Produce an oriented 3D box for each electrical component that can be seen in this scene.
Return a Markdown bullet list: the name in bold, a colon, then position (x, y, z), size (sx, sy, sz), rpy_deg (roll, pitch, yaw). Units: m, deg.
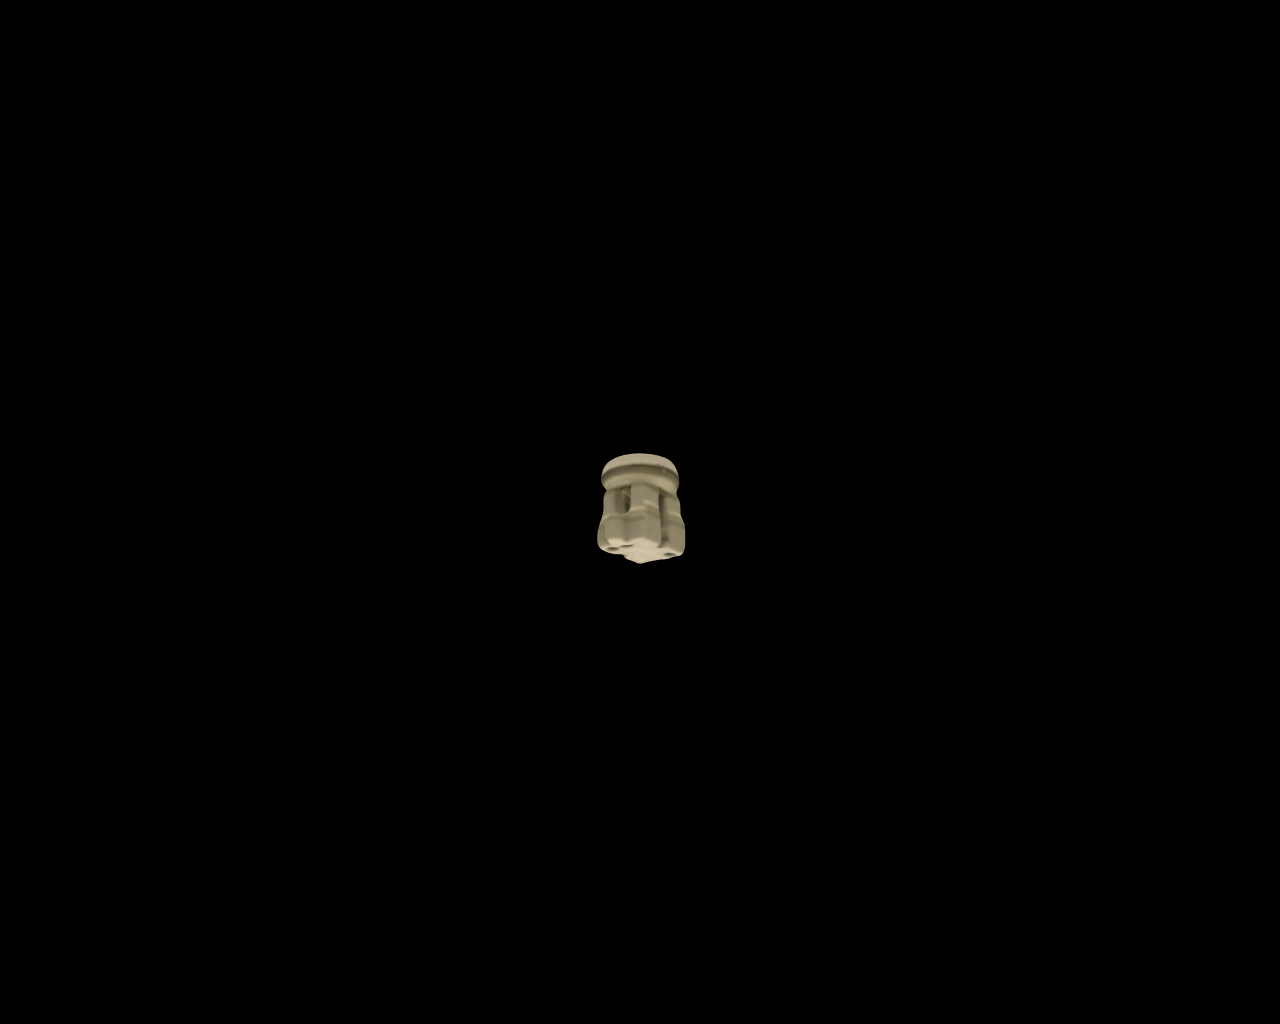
- **electrical component**: position (0.001, -0.003, 0.650), size (0.048, 0.055, 0.066), rpy_deg (-14, -24, 33)
